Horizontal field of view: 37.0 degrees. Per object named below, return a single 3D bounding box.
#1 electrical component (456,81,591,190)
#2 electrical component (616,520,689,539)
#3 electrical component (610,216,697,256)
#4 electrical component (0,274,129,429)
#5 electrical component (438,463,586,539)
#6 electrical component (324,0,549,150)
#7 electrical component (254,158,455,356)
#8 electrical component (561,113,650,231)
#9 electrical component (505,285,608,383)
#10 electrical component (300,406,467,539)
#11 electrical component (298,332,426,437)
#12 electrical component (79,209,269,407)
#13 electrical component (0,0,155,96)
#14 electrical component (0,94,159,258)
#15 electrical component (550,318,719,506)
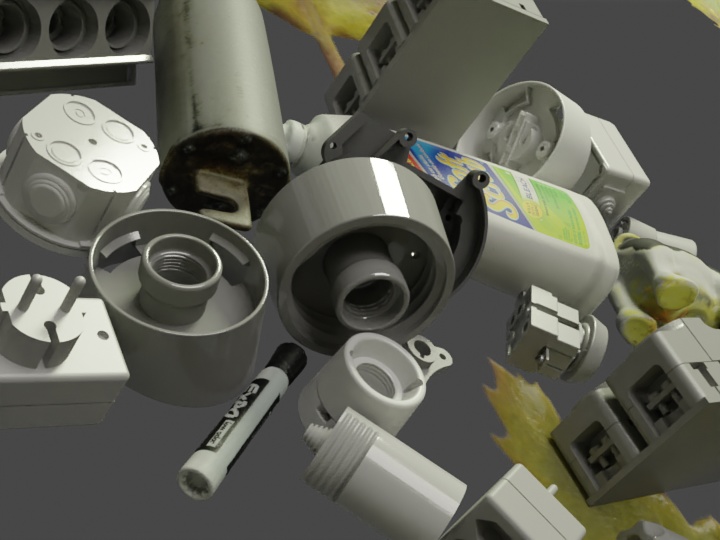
[{"bbox_3d":[0.129,-0.098,0.843,0.064,0.099,0.099,14,39,-40],"label":"electrical component"},{"bbox_3d":[0.176,0.171,0.607,0.062,0.043,0.043,28,35,-16],"label":"electrical component"},{"bbox_3d":[0.240,-0.017,0.895,0.065,0.044,0.044,24,35,-10],"label":"electrical component"},{"bbox_3d":[-0.142,0.028,0.461,0.083,0.075,0.047,3,46,-40],"label":"electrical component"},{"bbox_3d":[0.079,0.132,0.545,0.047,0.065,0.077,45,34,12],"label":"electrical component"},{"bbox_3d":[0.051,-0.153,0.786,0.089,0.150,0.061,13,42,-32],"label":"electrical component"},{"bbox_3d":[0.000,0.000,0.588,0.108,0.108,0.060,16,31,-28],"label":"electrical component"},{"bbox_3d":[0.199,-0.079,0.911,0.061,0.061,0.096,12,41,-32],"label":"electrical component"},{"bbox_3d":[0.130,0.046,0.715,0.055,0.048,0.066,23,35,-7],"label":"electrical component"},{"bbox_3d":[0.007,0.102,0.532,0.081,0.043,0.043,33,33,4],"label":"electrical component"},{"bbox_3d":[0.002,0.066,0.571,0.055,0.047,0.055,24,36,-19],"label":"electrical component"},{"bbox_3d":[-0.095,0.018,0.549,0.099,0.064,0.099,12,41,-11],"label":"electrical component"},{"bbox_3d":[-0.187,-0.148,0.636,0.063,0.078,0.121,21,24,32],"label":"electrical component"},{"bbox_3d":[-0.150,-0.050,0.569,0.080,0.051,0.080,24,36,-19],"label":"electrical component"},{"bbox_3d":[0.222,0.087,0.693,0.186,0.105,0.060,2,47,-41],"label":"electrical component"}]
